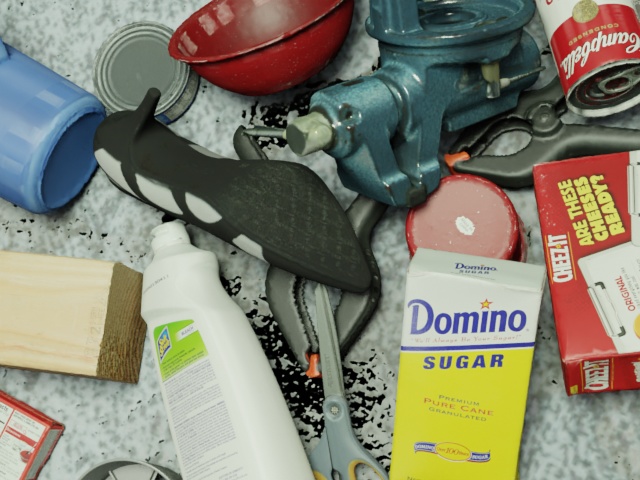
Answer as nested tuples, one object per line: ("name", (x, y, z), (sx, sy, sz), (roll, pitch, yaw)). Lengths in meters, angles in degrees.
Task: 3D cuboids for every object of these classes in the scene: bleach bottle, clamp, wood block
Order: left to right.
("wood block", (-0.250, 0.057, 0.855), (0.206, 0.090, 0.090), (5, 81, 13))
("bleach bottle", (-0.078, 0.100, 0.814), (0.103, 0.067, 0.251), (-31, 68, 32))
("clamp", (-0.006, 0.001, 0.842), (0.165, 0.036, 0.210), (8, 85, 21))
("clamp", (0.183, -0.081, 0.814), (0.171, 0.039, 0.120), (-32, 57, 7))

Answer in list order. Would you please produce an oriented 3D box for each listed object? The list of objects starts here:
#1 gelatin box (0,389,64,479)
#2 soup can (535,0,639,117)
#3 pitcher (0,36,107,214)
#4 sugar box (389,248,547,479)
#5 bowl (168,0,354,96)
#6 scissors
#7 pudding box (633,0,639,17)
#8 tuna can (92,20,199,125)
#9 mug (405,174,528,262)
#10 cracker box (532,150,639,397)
("gelatin box", (-0.261, 0.173, 0.868), (0.073, 0.030, 0.089), (25, 86, 16))
("soup can", (0.201, -0.151, 0.780), (0.068, 0.068, 0.102), (-14, 64, 9))
("pitcher", (-0.300, -0.127, 0.875), (0.243, 0.149, 0.145), (28, 85, 12))
("sugar box", (0.102, 0.098, 0.754), (0.093, 0.048, 0.176), (8, 116, 14))
("bowl", (-0.036, -0.161, 0.843), (0.162, 0.162, 0.055), (-21, 120, 7))
("scissors", (-0.003, 0.141, 0.807), (0.096, 0.016, 0.202), (-22, 88, 15))
("pudding box", (0.296, -0.167, 0.809), (0.113, 0.039, 0.090), (-23, 76, 7))
("tuna can", (-0.146, -0.138, 0.898), (0.086, 0.033, 0.086), (-2, 79, 11))
("mug", (0.104, 0.009, 0.795), (0.093, 0.081, 0.117), (17, 84, 14))
("cracker box", (0.267, 0.015, 0.744), (0.214, 0.072, 0.164), (-8, 56, 11))
